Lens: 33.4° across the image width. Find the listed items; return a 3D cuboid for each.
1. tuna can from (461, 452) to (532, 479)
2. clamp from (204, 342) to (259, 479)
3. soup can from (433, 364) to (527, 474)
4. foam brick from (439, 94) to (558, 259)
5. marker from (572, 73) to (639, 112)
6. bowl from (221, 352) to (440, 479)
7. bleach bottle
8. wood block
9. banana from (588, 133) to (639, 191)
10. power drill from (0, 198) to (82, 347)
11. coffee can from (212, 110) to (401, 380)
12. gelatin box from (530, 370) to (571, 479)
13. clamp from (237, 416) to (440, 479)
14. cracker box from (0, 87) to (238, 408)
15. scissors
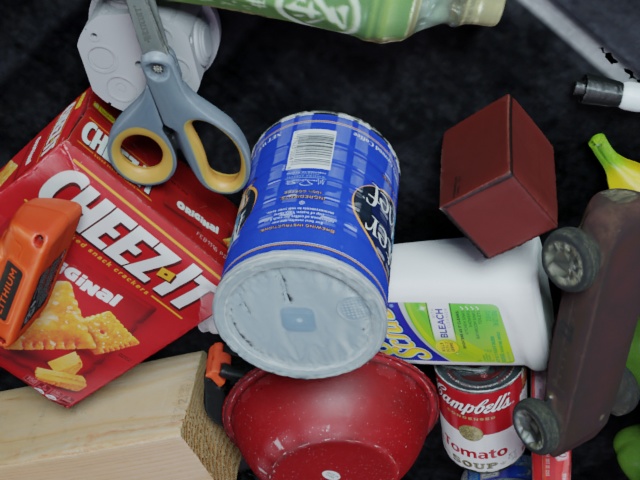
[{"bbox_3d":[0.162,0.217,0.911,0.086,0.033,0.086,5,133,5],"label":"tuna can"},{"bbox_3d":[-0.042,0.142,0.832,0.120,0.039,0.171,-33,124,23],"label":"clamp"},{"bbox_3d":[0.122,0.120,0.806,0.068,0.068,0.102,-2,133,10],"label":"soup can"},{"bbox_3d":[0.109,-0.039,0.655,0.053,0.078,0.051,-28,123,32],"label":"foam brick"},{"bbox_3d":[0.211,-0.082,0.639,0.121,0.020,0.020,10,133,1],"label":"marker"},{"bbox_3d":[0.009,0.147,0.772,0.162,0.055,0.162,-1,136,-2],"label":"bowl"},{"bbox_3d":[0.034,0.050,0.761,0.251,0.068,0.102,-5,135,17],"label":"bleach bottle"},{"bbox_3d":[-0.175,0.168,0.883,0.206,0.090,0.090,-13,129,21],"label":"wood block"},{"bbox_3d":[0.267,-0.032,0.663,0.198,0.037,0.069,0,134,10],"label":"banana"},{"bbox_3d":[-0.246,-0.030,0.660,0.187,0.057,0.185,29,125,1],"label":"power drill"},{"bbox_3d":[-0.004,0.001,0.666,0.103,0.140,0.103,4,133,5],"label":"coffee can"},{"bbox_3d":[0.172,0.132,0.793,0.030,0.089,0.073,-1,132,11],"label":"gelatin box"},{"bbox_3d":[0.015,0.205,0.918,0.210,0.036,0.164,-5,123,15],"label":"clamp"},{"bbox_3d":[-0.172,0.017,0.755,0.214,0.072,0.164,-33,119,32],"label":"cracker box"},{"bbox_3d":[-0.105,-0.091,0.604,0.096,0.016,0.201,-10,139,20],"label":"scissors"}]
